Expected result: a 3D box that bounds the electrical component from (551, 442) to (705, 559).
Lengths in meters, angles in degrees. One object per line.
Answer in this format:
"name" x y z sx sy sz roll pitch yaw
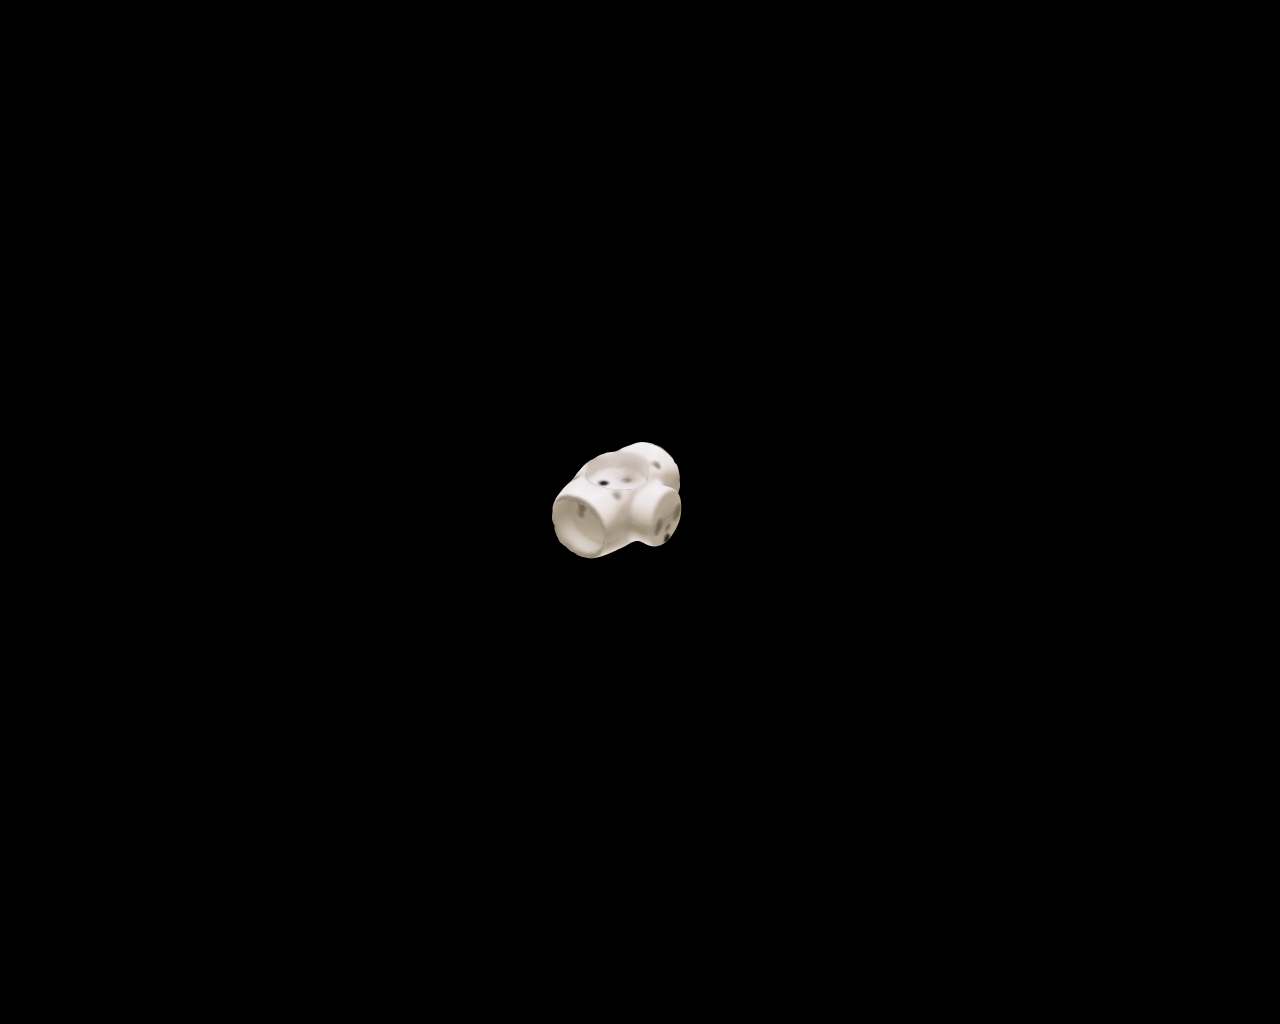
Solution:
"electrical component" 0.001 -0.003 0.650 0.079 0.044 0.077 22 40 30
